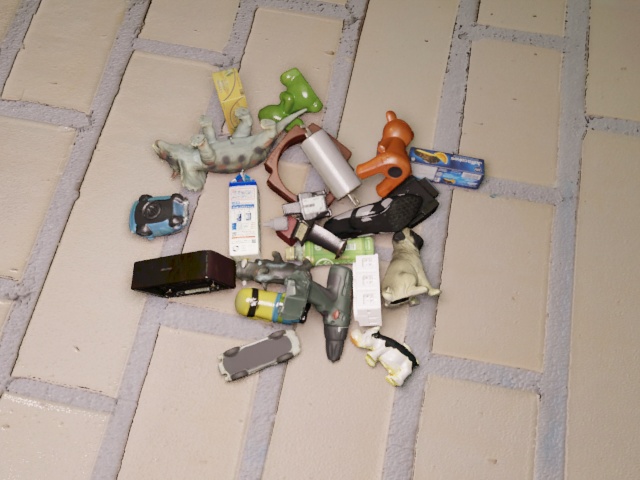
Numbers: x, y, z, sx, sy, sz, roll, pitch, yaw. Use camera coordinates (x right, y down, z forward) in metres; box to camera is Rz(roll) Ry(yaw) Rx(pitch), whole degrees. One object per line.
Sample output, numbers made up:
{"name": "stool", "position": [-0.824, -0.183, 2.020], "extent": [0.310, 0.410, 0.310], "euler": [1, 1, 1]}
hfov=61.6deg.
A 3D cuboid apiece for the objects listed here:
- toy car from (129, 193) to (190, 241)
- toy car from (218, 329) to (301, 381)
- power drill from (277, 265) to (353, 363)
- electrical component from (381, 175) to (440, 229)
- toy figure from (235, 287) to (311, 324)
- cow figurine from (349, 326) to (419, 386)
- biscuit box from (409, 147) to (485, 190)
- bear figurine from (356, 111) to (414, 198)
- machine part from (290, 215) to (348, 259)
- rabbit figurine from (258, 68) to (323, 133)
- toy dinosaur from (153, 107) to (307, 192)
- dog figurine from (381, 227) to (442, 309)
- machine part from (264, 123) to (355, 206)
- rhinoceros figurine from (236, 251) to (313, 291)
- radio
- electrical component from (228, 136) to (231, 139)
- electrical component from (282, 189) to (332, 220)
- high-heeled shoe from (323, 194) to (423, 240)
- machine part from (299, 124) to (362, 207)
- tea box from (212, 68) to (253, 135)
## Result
{"name": "toy car", "position": [-0.398, -0.057, 1.376], "extent": [0.162, 0.102, 0.109], "euler": [-9, 69, 9]}
{"name": "toy car", "position": [-0.146, 0.274, 1.287], "extent": [0.202, 0.056, 0.073], "euler": [-20, 78, -5]}
{"name": "power drill", "position": [0.001, 0.163, 1.244], "extent": [0.086, 0.207, 0.232], "euler": [3, 78, 47]}
{"name": "electrical component", "position": [0.244, -0.103, 1.411], "extent": [0.134, 0.058, 0.115], "euler": [-39, 77, -11]}
{"name": "toy figure", "position": [-0.117, 0.159, 1.306], "extent": [0.180, 0.089, 0.082], "euler": [13, 71, 5]}
{"name": "cow figurine", "position": [0.153, 0.260, 1.281], "extent": [0.098, 0.068, 0.167], "euler": [-42, 79, -18]}
{"name": "biscuit box", "position": [0.333, -0.191, 1.432], "extent": [0.203, 0.059, 0.063], "euler": [11, 53, 3]}
{"name": "bear figurine", "position": [0.175, -0.228, 1.381], "extent": [0.132, 0.120, 0.196], "euler": [-31, 37, 32]}
{"name": "machine part", "position": [-0.003, -0.004, 1.301], "extent": [0.139, 0.084, 0.039], "euler": [25, 38, 5]}
{"name": "rabbit figurine", "position": [-0.084, -0.358, 1.490], "extent": [0.170, 0.121, 0.159], "euler": [-34, 81, 8]}
{"name": "toy dinosaur", "position": [-0.226, -0.235, 1.412], "extent": [0.405, 0.192, 0.131], "euler": [-10, 54, -14]}
{"name": "dog figurine", "position": [0.192, 0.059, 1.304], "extent": [0.121, 0.172, 0.190], "euler": [-28, 68, 30]}
{"name": "machine part", "position": [-0.029, -0.183, 1.403], "extent": [0.201, 0.087, 0.201], "euler": [37, 82, -3]}
{"name": "rhinoceros figurine", "position": [-0.110, 0.083, 1.309], "extent": [0.190, 0.073, 0.112], "euler": [8, 28, 7]}
{"name": "radio", "position": [-0.320, 0.084, 1.278], "extent": [0.230, 0.131, 0.073], "euler": [-8, 70, 24]}
{"name": "electrical component", "position": [-0.208, -0.271, 1.491], "extent": [0.094, 0.021, 0.063], "euler": [-8, 71, -2]}
{"name": "electrical component", "position": [-0.034, -0.079, 1.325], "extent": [0.119, 0.048, 0.074], "euler": [-15, 88, -8]}
{"name": "high-heeled shoe", "position": [0.131, -0.061, 1.358], "extent": [0.249, 0.145, 0.086], "euler": [-24, 109, -29]}
{"name": "machine part", "position": [0.027, -0.185, 1.330], "extent": [0.079, 0.079, 0.243], "euler": [-36, 89, -11]}
{"name": "tea box", "position": [-0.234, -0.369, 1.447], "extent": [0.068, 0.169, 0.098], "euler": [-16, 70, -6]}
